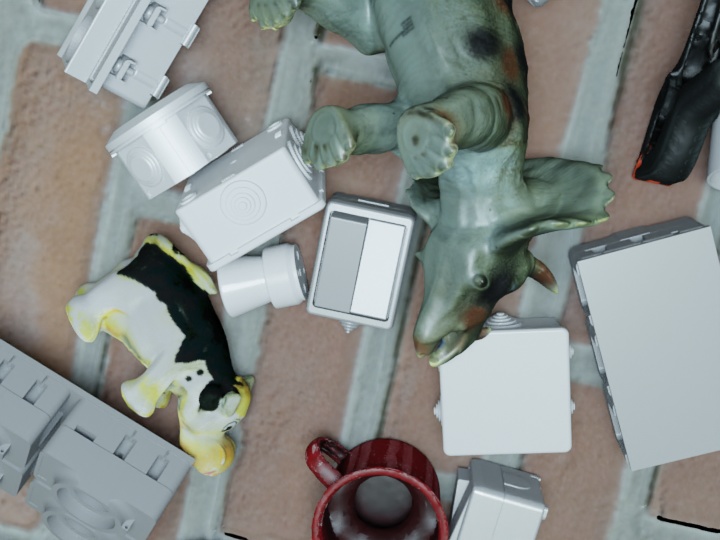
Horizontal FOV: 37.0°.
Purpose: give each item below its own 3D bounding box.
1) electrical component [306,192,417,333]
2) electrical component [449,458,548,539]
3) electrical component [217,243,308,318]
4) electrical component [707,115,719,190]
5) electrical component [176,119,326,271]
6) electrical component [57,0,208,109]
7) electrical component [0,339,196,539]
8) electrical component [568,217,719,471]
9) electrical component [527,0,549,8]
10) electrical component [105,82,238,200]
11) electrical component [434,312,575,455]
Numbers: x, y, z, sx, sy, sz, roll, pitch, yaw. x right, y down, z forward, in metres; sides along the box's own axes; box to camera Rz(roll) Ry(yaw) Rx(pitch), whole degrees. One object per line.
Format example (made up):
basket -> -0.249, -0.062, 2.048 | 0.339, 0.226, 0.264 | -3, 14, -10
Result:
electrical component -> 0.000, 0.000, 0.744 | 0.062, 0.061, 0.096 | 12, 101, 2
electrical component -> 0.090, 0.192, 0.773 | 0.061, 0.061, 0.096 | 16, 101, 1
electrical component -> -0.068, 0.007, 0.759 | 0.055, 0.045, 0.045 | -11, 99, 6
electrical component -> 0.275, -0.079, 0.693 | 0.099, 0.099, 0.064 | -2, 94, 5
electrical component -> -0.073, -0.054, 0.722 | 0.100, 0.099, 0.048 | -29, 109, 9
electrical component -> -0.142, -0.175, 0.718 | 0.063, 0.078, 0.121 | 27, 103, -31
electrical component -> -0.222, 0.128, 0.758 | 0.186, 0.060, 0.105 | 32, 142, -2
electrical component -> 0.206, 0.048, 0.737 | 0.089, 0.061, 0.150 | -15, 99, 7
electrical component -> 0.105, -0.211, 0.689 | 0.043, 0.077, 0.079 | -41, 95, 10
electrical component -> -0.127, -0.088, 0.729 | 0.080, 0.080, 0.051 | -31, 102, 9
electrical component -> 0.101, 0.080, 0.757 | 0.100, 0.048, 0.099 | -3, 100, 5
